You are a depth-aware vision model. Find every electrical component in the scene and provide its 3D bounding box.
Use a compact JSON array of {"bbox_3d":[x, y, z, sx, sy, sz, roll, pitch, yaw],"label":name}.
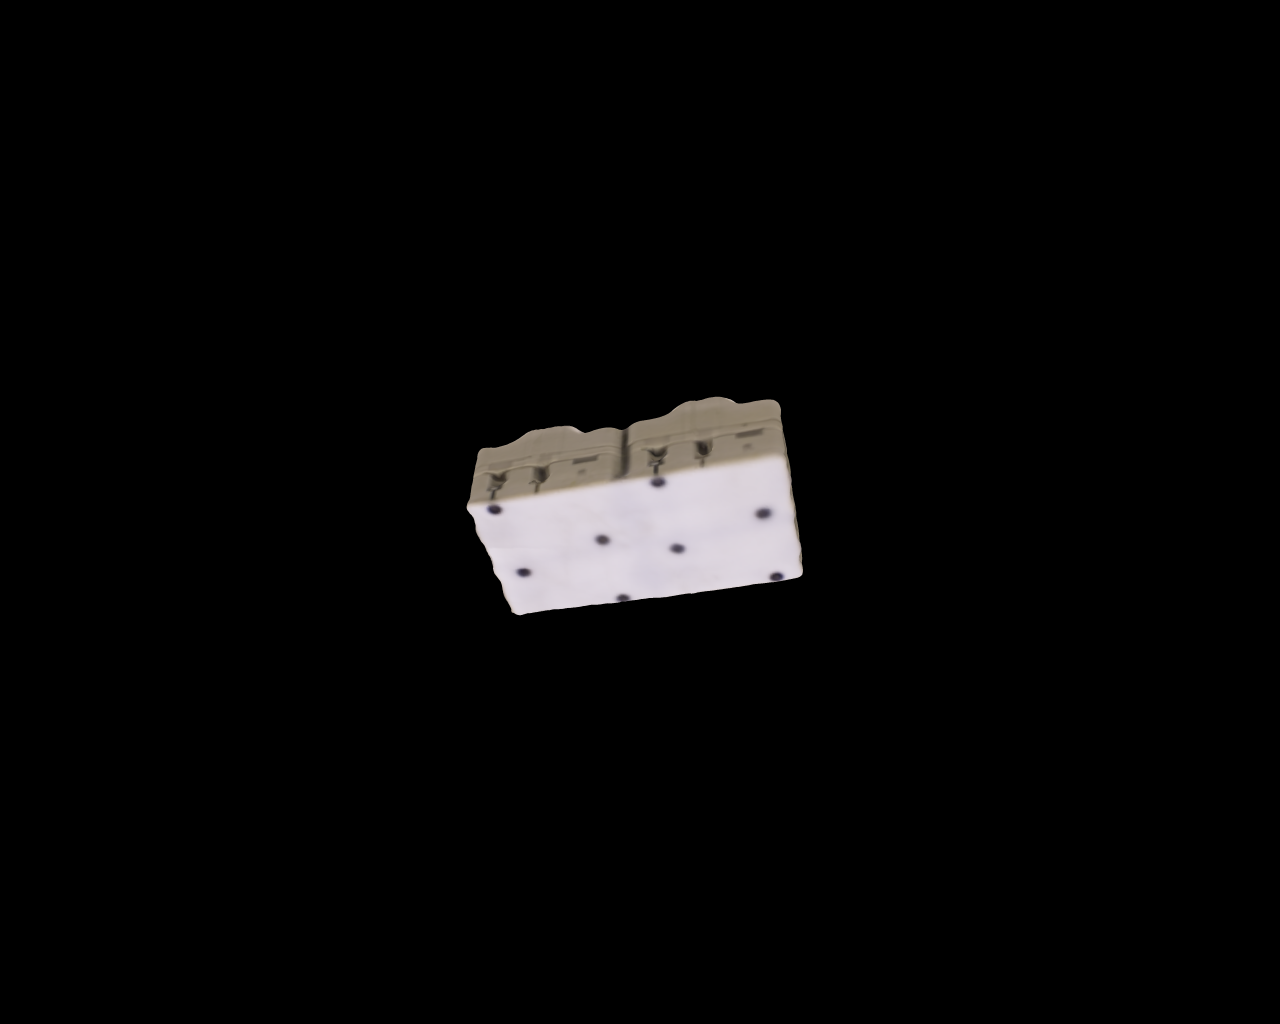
[{"bbox_3d":[0.001,-0.003,0.650,0.186,0.060,0.105,-9,-46,9],"label":"electrical component"}]
